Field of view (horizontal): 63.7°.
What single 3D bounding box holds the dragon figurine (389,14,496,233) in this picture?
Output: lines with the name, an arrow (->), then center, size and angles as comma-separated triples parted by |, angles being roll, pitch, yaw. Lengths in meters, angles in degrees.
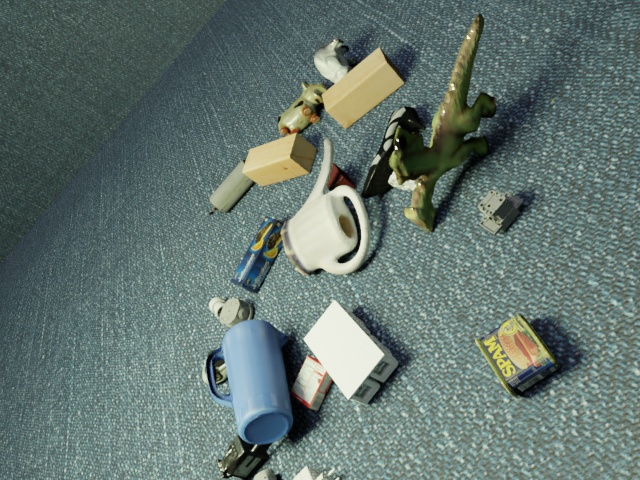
dragon figurine -> 0.224, -0.204, 0.992 | 0.123, 0.401, 0.246 | 23, 40, 37

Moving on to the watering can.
watering can -> 0.004, -0.062, 1.235 | 0.222, 0.103, 0.355 | -32, 57, 25

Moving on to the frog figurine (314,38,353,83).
frog figurine -> 0.050, -0.505, 1.542 | 0.123, 0.137, 0.160 | -9, 84, 0
